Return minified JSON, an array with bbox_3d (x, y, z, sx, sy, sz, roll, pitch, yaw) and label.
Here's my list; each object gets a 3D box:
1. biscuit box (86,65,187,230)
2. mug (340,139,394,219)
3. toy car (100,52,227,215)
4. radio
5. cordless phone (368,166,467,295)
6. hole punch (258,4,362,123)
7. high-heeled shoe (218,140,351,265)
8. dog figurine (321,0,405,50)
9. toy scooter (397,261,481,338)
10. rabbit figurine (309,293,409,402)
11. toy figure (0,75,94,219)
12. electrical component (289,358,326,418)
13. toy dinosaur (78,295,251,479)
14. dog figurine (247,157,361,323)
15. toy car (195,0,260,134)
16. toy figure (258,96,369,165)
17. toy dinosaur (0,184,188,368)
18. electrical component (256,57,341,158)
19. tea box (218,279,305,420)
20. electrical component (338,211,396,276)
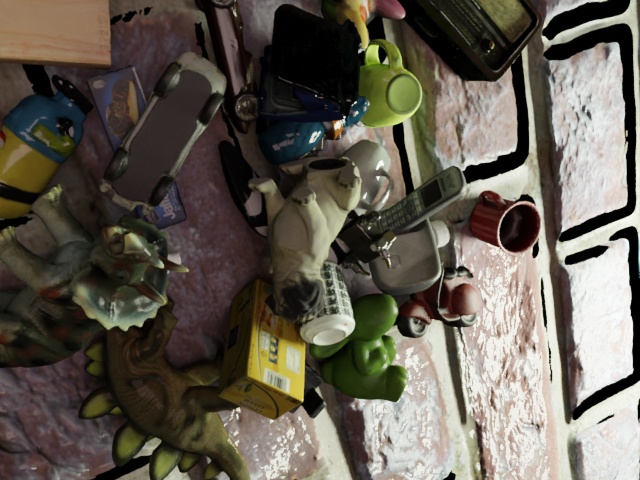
[{"bbox_3d":[-0.230,-0.112,0.684,0.059,0.063,0.202,-21,111,-15],"label":"biscuit box"},{"bbox_3d":[0.062,-0.091,0.785,0.107,0.110,0.080,-57,134,-9],"label":"mug"},{"bbox_3d":[-0.183,-0.123,0.633,0.073,0.056,0.201,31,95,-21],"label":"toy car"},{"bbox_3d":[0.208,-0.345,0.790,0.229,0.073,0.131,35,90,-26],"label":"radio"},{"bbox_3d":[0.153,-0.011,0.786,0.088,0.147,0.184,16,141,-34],"label":"cordless phone"},{"bbox_3d":[-0.016,-0.201,0.651,0.116,0.092,0.142,12,64,-21],"label":"hole punch"},{"bbox_3d":[-0.038,-0.051,0.767,0.145,0.086,0.248,-28,120,-11],"label":"high-heeled shoe"},{"bbox_3d":[0.021,-0.351,0.663,0.108,0.191,0.219,-44,100,-13],"label":"dog figurine"},{"bbox_3d":[0.201,0.083,0.895,0.184,0.075,0.135,-5,98,-36],"label":"toy scooter"},{"bbox_3d":[0.064,0.151,0.847,0.159,0.121,0.170,7,118,-2],"label":"rabbit figurine"},{"bbox_3d":[-0.340,-0.105,0.633,0.089,0.082,0.180,44,83,-24],"label":"toy figure"},{"bbox_3d":[-0.038,0.223,0.822,0.075,0.119,0.047,-47,116,-2],"label":"electrical component"},{"bbox_3d":[-0.207,0.238,0.771,0.198,0.105,0.471,-38,105,0],"label":"toy dinosaur"},{"bbox_3d":[-0.005,-0.002,0.714,0.172,0.121,0.190,-25,124,-32],"label":"dog figurine"},{"bbox_3d":[-0.112,-0.237,0.682,0.053,0.089,0.201,-19,111,-20],"label":"toy car"},{"bbox_3d":[-0.007,-0.152,0.702,0.154,0.064,0.058,-31,74,-16],"label":"toy figure"},{"bbox_3d":[-0.322,0.081,0.639,0.405,0.131,0.192,-39,107,22],"label":"toy dinosaur"},{"bbox_3d":[-0.029,-0.183,0.748,0.115,0.058,0.134,1,104,-20],"label":"electrical component"},{"bbox_3d":[-0.077,0.150,0.755,0.098,0.170,0.068,34,123,-25],"label":"tea box"},{"bbox_3d":[0.065,0.008,0.764,0.078,0.102,0.045,48,55,-13],"label":"electrical component"}]
